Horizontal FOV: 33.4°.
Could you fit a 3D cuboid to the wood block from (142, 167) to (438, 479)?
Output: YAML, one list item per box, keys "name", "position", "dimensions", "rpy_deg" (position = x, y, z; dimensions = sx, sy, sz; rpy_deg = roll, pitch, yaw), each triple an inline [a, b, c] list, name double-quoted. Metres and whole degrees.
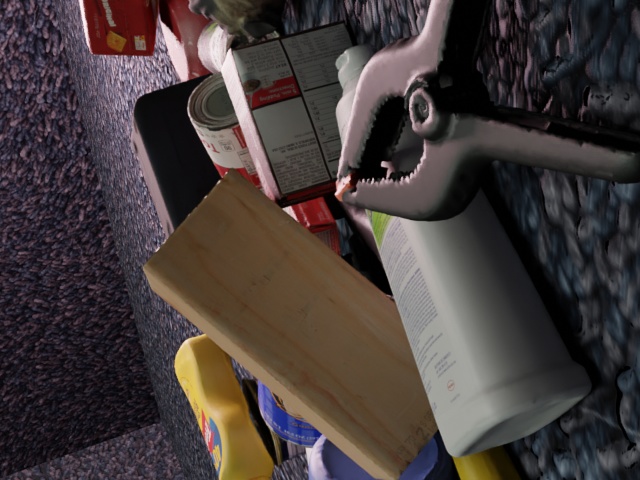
- name: "wood block"
  position: [-0.008, 0.059, 0.709]
  dimensions: [0.206, 0.090, 0.091]
  rpy_deg: [40, 169, 4]

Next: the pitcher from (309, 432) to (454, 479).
- name: "pitcher"
  position: [0.062, 0.263, 0.845]
  dimensions: [0.145, 0.149, 0.243]
  rpy_deg: [-102, 6, -59]

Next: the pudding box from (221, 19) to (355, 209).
- name: "pudding box"
  position: [-0.007, -0.086, 0.729]
  dimensions: [0.039, 0.090, 0.113]
  rpy_deg: [132, 119, -72]

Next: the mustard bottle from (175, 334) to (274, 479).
- name: "mustard bottle"
  position: [-0.091, 0.195, 1.084]
  dimensions: [0.096, 0.058, 0.192]
  rpy_deg: [101, 148, -53]

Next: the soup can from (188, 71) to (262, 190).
- name: "soup can"
  position: [-0.061, -0.084, 0.888]
  dimensions: [0.068, 0.068, 0.102]
  rpy_deg: [59, 177, 41]

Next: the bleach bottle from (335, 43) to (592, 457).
- name: "bleach bottle"
  position: [0.065, -0.008, 0.617]
  dimensions: [0.103, 0.068, 0.251]
  rpy_deg: [113, 140, -62]

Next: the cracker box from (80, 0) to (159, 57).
- name: "cracker box"
  position: [-0.199, -0.315, 1.066]
  dimensions: [0.164, 0.072, 0.213]
  rpy_deg: [92, 177, -51]

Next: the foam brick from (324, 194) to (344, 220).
- name: "foam brick"
  position: [-0.012, -0.056, 0.853]
  dimensions: [0.053, 0.051, 0.078]
  rpy_deg: [-123, 21, -46]

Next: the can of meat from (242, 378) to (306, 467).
- name: "can of meat"
  position: [-0.024, 0.174, 1.099]
  dimensions: [0.102, 0.083, 0.057]
  rpy_deg: [-127, 24, -52]

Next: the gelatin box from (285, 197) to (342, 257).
- name: "gelatin box"
  position: [-0.005, 0.001, 0.812]
  dimensions: [0.073, 0.030, 0.089]
  rpy_deg: [-114, 12, -48]

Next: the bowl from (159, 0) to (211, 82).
- name: "bowl"
  position: [-0.121, -0.207, 1.069]
  dimensions: [0.162, 0.055, 0.162]
  rpy_deg: [162, 90, -75]

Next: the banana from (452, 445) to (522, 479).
- name: "banana"
  position: [0.123, 0.197, 0.689]
  dimensions: [0.070, 0.037, 0.198]
  rpy_deg: [144, 108, -74]

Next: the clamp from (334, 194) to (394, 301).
- name: "clamp"
  position: [0.037, -0.005, 0.765]
  dimensions: [0.172, 0.039, 0.120]
  rpy_deg: [40, 151, 62]

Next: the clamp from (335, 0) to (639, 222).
- name: "clamp"
  position: [0.069, -0.060, 0.510]
  dimensions: [0.164, 0.036, 0.210]
  rpy_deg: [66, 146, 19]

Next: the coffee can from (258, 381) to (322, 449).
- name: "coffee can"
  position: [-0.004, 0.098, 0.903]
  dimensions: [0.140, 0.102, 0.103]
  rpy_deg: [91, 156, -52]
